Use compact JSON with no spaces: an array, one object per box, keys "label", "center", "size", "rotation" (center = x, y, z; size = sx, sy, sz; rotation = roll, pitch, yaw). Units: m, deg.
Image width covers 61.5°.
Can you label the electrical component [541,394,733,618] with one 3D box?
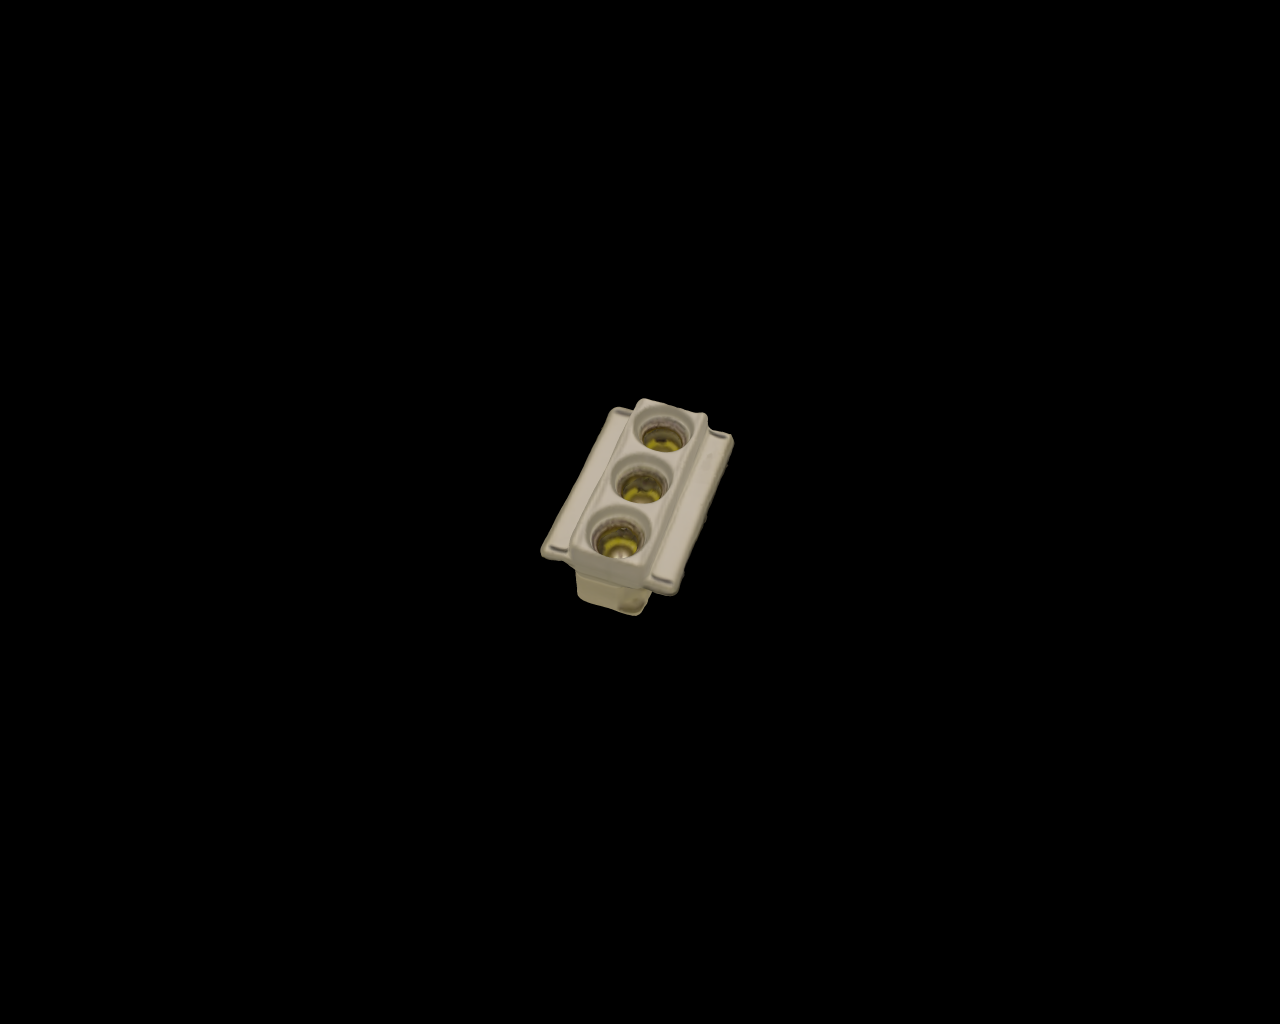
[{"label":"electrical component","center":[0.001,-0.003,0.650],"size":[0.079,0.121,0.063],"rotation":[15,-36,11]}]
